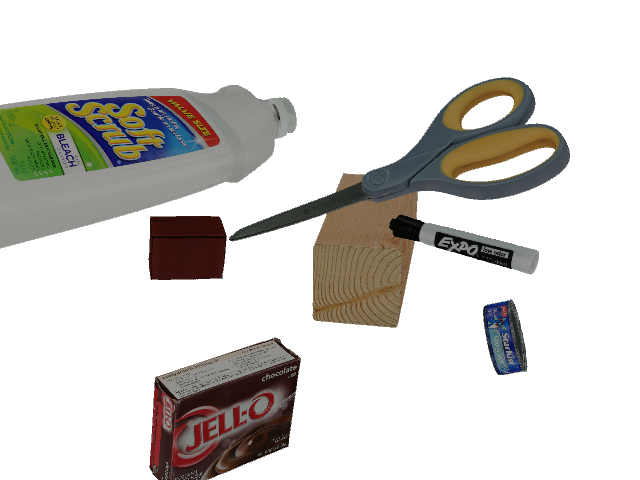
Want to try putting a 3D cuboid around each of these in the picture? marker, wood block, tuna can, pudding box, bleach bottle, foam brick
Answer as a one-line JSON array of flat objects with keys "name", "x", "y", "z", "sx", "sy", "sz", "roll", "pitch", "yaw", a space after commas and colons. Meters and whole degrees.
[{"name": "marker", "x": 0.108, "y": 0.001, "z": 0.825, "sx": 0.121, "sy": 0.020, "sz": 0.020, "roll": 16, "pitch": 8, "yaw": 27}, {"name": "wood block", "x": 0.053, "y": 0.005, "z": 1.166, "sx": 0.091, "sy": 0.090, "sz": 0.206, "roll": 4, "pitch": 25, "yaw": 8}, {"name": "tuna can", "x": 0.217, "y": 0.114, "z": 1.251, "sx": 0.034, "sy": 0.086, "sz": 0.086, "roll": -12, "pitch": -3, "yaw": 15}, {"name": "pudding box", "x": -0.073, "y": 0.132, "z": 0.812, "sx": 0.113, "sy": 0.090, "sz": 0.039, "roll": -17, "pitch": 40, "yaw": -36}, {"name": "bleach bottle", "x": -0.135, "y": -0.070, "z": 0.768, "sx": 0.250, "sy": 0.103, "sz": 0.068, "roll": -17, "pitch": -29, "yaw": -28}, {"name": "foam brick", "x": -0.142, "y": 0.007, "z": 1.129, "sx": 0.078, "sy": 0.051, "sz": 0.053, "roll": 0, "pitch": 24, "yaw": -11}]

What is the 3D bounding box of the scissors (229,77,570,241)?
[{"name": "scissors", "x": 0.045, "y": -0.049, "z": 0.629, "sx": 0.202, "sy": 0.096, "sz": 0.016, "roll": -8, "pitch": -42, "yaw": 22}]
